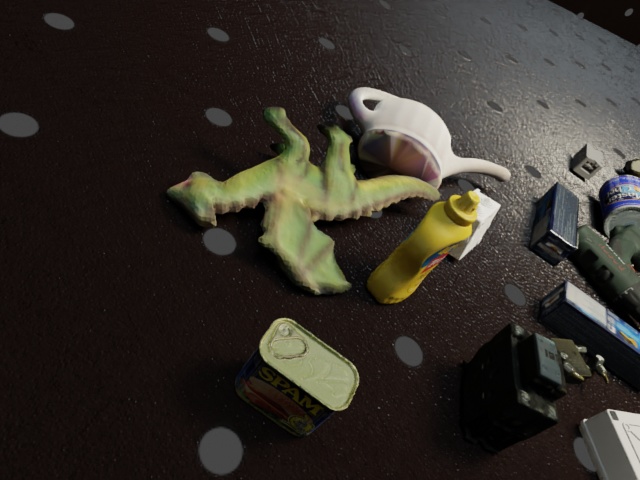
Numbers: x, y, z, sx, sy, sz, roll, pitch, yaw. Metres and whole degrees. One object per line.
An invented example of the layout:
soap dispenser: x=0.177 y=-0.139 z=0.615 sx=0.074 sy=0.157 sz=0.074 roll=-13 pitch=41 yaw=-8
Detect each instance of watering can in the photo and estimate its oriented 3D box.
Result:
watering can: x=0.194 y=-0.158 z=0.921 sx=0.347 sy=0.102 sz=0.229 roll=30 pitch=42 yaw=-3

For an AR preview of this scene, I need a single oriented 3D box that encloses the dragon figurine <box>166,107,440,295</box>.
dragon figurine: x=0.002 y=-0.036 z=0.712 sx=0.409 sy=0.120 sz=0.248 roll=16 pitch=61 yaw=-17
